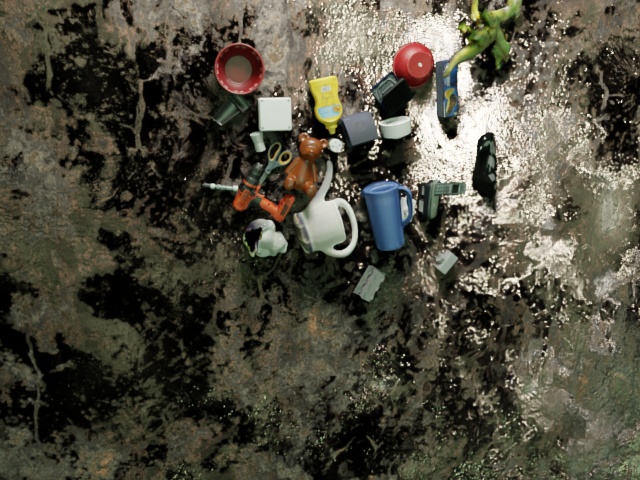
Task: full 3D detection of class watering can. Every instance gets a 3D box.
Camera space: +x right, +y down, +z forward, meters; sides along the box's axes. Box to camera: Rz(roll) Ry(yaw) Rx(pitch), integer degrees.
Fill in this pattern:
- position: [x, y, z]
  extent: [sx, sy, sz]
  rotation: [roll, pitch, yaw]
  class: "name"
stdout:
- position: [0.006, -0.093, 1.849]
  extent: [0.225, 0.346, 0.104]
  rotation: [-19, 5, -8]
  class: "watering can"

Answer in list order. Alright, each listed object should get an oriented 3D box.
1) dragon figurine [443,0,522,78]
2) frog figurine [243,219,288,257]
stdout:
- position: [0.594, -0.698, 1.821]
  extent: [0.241, 0.410, 0.123]
  rotation: [28, 0, -28]
  class: "dragon figurine"
- position: [-0.188, -0.006, 1.834]
  extent: [0.123, 0.137, 0.160]
  rotation: [12, 8, 39]
  class: "frog figurine"
